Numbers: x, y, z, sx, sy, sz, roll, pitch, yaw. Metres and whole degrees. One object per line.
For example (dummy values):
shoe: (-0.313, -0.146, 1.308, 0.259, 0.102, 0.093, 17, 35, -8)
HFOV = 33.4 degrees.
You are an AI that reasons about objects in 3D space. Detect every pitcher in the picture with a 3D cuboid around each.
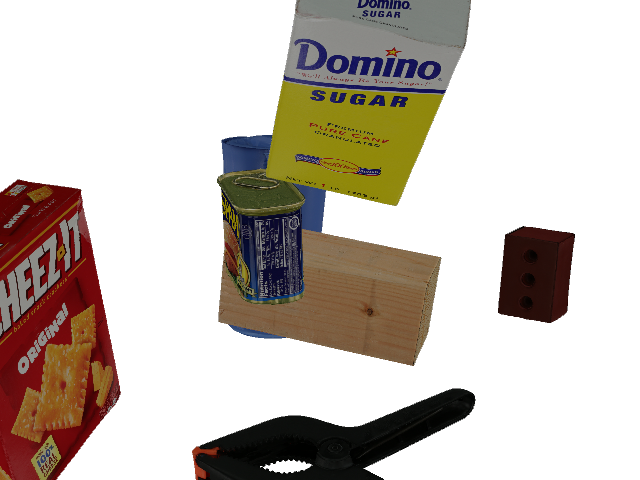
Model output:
pitcher: (-0.058, -0.005, 1.308, 0.145, 0.243, 0.148, 12, 15, 39)

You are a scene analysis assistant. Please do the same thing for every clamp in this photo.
clamp: (0.017, 0.154, 0.754, 0.210, 0.036, 0.164, 3, 29, 11)

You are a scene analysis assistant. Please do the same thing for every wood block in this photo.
wood block: (0.009, 0.051, 1.093, 0.206, 0.091, 0.090, 12, 22, 12)

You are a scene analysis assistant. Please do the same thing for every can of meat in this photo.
can of meat: (-0.048, -0.004, 0.868, 0.057, 0.084, 0.102, -7, 22, -14)

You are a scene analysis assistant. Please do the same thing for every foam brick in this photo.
foam brick: (0.199, 0.031, 0.982, 0.053, 0.078, 0.051, 9, 15, 28)

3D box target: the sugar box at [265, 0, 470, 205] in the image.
sugar box: (0.022, -0.087, 0.634, 0.093, 0.048, 0.176, 12, -25, -2)

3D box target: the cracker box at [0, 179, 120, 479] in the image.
cracker box: (-0.237, 0.084, 0.849, 0.072, 0.214, 0.164, 7, 32, 18)
